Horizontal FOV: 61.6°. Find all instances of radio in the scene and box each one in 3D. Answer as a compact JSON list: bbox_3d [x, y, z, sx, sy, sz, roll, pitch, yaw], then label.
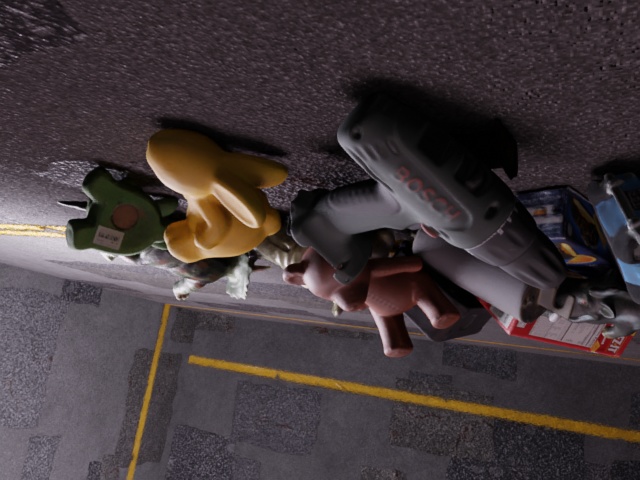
[{"bbox_3d":[0.192,0.085,0.840,0.131,0.073,0.229,45,-160,28],"label":"radio"}]

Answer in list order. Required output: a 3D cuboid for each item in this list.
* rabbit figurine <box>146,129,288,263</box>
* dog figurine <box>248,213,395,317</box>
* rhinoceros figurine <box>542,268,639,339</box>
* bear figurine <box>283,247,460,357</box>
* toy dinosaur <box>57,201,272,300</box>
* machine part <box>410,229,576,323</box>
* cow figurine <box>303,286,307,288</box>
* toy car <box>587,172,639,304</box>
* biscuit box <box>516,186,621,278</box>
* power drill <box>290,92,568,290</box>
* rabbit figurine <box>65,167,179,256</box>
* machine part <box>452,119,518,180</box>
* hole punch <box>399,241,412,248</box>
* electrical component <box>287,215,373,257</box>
[{"bbox_3d":[-0.122,-0.052,0.603,0.163,0.122,0.173,9,149,27],"label":"rabbit figurine"},{"bbox_3d":[-0.003,0.000,0.821,0.190,0.172,0.121,37,-161,-9],"label":"dog figurine"},{"bbox_3d":[0.357,0.077,0.639,0.191,0.073,0.112,2,166,23],"label":"rhinoceros figurine"},{"bbox_3d":[0.062,0.063,0.660,0.120,0.132,0.195,-40,147,26],"label":"bear figurine"},{"bbox_3d":[-0.257,0.016,0.993,0.192,0.131,0.404,-14,152,30],"label":"toy dinosaur"},{"bbox_3d":[0.200,0.030,0.665,0.079,0.079,0.243,23,-173,-46],"label":"machine part"},{"bbox_3d":[0.024,0.057,1.072,0.168,0.068,0.098,3,160,20],"label":"cow figurine"},{"bbox_3d":[0.330,-0.013,0.518,0.103,0.109,0.161,-23,142,22],"label":"toy car"},{"bbox_3d":[0.308,-0.001,0.635,0.202,0.059,0.063,19,163,-38],"label":"biscuit box"},{"bbox_3d":[0.079,-0.014,0.499,0.232,0.086,0.207,42,152,-19],"label":"power drill"},{"bbox_3d":[-0.297,-0.045,0.816,0.159,0.121,0.170,9,-173,-30],"label":"rabbit figurine"},{"bbox_3d":[0.117,-0.075,0.504,0.139,0.039,0.084,-2,154,47],"label":"machine part"},{"bbox_3d":[0.129,0.064,0.931,0.092,0.116,0.142,-6,162,25],"label":"hole punch"},{"bbox_3d":[0.015,-0.015,0.742,0.119,0.075,0.047,-5,161,34],"label":"electrical component"}]
